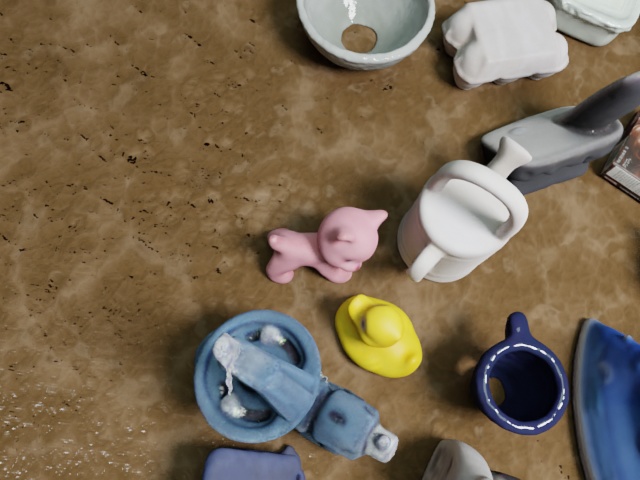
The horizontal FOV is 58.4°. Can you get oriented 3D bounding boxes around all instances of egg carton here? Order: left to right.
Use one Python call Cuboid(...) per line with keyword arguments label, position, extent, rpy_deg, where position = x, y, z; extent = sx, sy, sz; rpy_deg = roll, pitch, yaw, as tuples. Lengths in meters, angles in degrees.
Cuboid(label="egg carton", position=(0.231, -0.247, 0.720), extent=(0.150, 0.069, 0.107), rpy_deg=(-11, 75, -8))

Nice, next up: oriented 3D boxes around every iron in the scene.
Cuboid(label="iron", position=(0.335, 0.194, 0.561), extent=(0.119, 0.141, 0.258), rpy_deg=(-11, 75, -7))

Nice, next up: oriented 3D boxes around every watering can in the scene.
Cuboid(label="watering can", position=(0.149, -0.032, 0.585), extent=(0.101, 0.194, 0.173), rpy_deg=(18, 73, 1))

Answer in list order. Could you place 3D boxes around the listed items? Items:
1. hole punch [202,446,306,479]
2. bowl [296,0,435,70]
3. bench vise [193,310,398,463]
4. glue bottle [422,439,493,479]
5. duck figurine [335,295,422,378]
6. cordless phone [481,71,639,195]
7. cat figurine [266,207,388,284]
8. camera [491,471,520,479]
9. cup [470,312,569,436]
Cuboid(label="hole punch", position=(-0.065, 0.249, 0.539), extent=(0.101, 0.091, 0.109), rpy_deg=(7, 73, -2))
Cuboid(label="bowl", position=(0.052, -0.273, 0.710), extent=(0.167, 0.075, 0.167), rpy_deg=(1, 74, -4))
Cuboid(label="bench vise", position=(-0.021, 0.125, 0.511), extent=(0.207, 0.219, 0.121), rpy_deg=(11, 73, -1))
Cuboid(label="glue bottle", position=(0.132, 0.224, 0.519), extent=(0.037, 0.173, 0.078), rpy_deg=(29, 74, 5))
Cuboid(label="duck figurine", position=(0.065, 0.096, 0.597), extent=(0.104, 0.086, 0.077), rpy_deg=(43, 75, 8))
Cuboid(label="cordless phone", position=(0.274, -0.130, 0.628), extent=(0.148, 0.185, 0.094), rpy_deg=(-23, 76, -10))
Cuboid(label="cat figurine", position=(0.006, 0.002, 0.603), extent=(0.128, 0.118, 0.067), rpy_deg=(-2, 74, -5))
Cuboid(label="camera", position=(0.202, 0.307, 0.538), extent=(0.137, 0.101, 0.143), rpy_deg=(18, 73, 1))
Cuboid(label="cup", position=(0.191, 0.138, 0.590), extent=(0.091, 0.095, 0.118), rpy_deg=(3, 73, -3))
